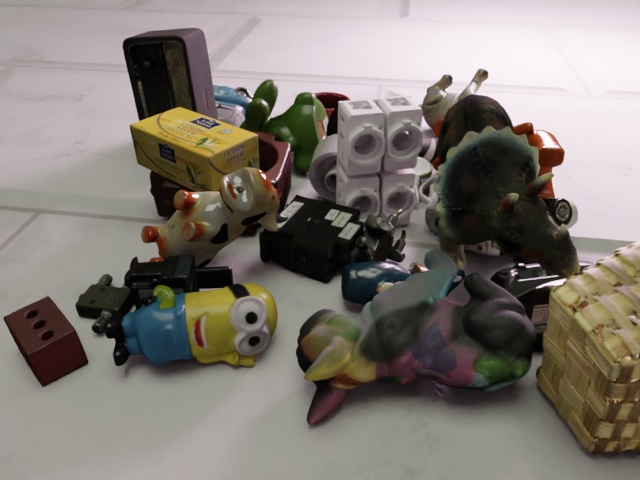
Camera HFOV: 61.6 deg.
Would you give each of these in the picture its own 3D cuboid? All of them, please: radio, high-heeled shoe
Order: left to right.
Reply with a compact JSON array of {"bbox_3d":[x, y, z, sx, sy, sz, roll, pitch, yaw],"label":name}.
[{"bbox_3d":[-0.258,-0.250,0.952,0.131,0.229,0.073,9,32,19],"label":"radio"},{"bbox_3d":[0.124,-0.194,0.942,0.249,0.145,0.086,-18,40,-21],"label":"high-heeled shoe"}]

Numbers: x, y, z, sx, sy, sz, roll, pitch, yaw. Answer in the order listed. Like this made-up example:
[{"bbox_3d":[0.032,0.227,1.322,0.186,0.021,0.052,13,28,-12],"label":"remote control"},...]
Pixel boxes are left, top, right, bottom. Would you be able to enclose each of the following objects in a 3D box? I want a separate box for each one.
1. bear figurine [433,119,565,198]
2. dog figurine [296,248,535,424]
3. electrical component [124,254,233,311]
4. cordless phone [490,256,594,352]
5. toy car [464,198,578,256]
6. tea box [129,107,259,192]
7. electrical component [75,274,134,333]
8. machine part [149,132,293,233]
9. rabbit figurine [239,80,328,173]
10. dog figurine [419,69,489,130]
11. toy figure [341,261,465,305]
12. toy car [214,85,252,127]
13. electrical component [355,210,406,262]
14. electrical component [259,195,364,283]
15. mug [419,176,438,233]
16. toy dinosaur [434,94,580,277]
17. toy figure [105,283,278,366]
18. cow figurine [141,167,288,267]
[{"bbox_3d":[0.282,-0.133,0.881,0.196,0.120,0.132,5,39,9],"label":"bear figurine"},{"bbox_3d":[0.084,0.116,0.545,0.219,0.108,0.192,-30,48,-29],"label":"dog figurine"},{"bbox_3d":[-0.167,0.059,0.650,0.119,0.074,0.048,2,35,-3],"label":"electrical component"},{"bbox_3d":[0.268,0.052,0.672,0.147,0.088,0.184,-7,24,-7],"label":"cordless phone"},{"bbox_3d":[0.279,-0.020,0.766,0.202,0.056,0.074,-19,16,-23],"label":"toy car"},{"bbox_3d":[-0.180,-0.129,0.772,0.170,0.068,0.098,23,41,30],"label":"tea box"},{"bbox_3d":[-0.268,0.077,0.666,0.063,0.021,0.094,5,37,8],"label":"electrical component"},{"bbox_3d":[-0.150,-0.096,0.856,0.202,0.087,0.201,4,36,4],"label":"machine part"},{"bbox_3d":[-0.079,-0.194,0.961,0.170,0.158,0.121,-6,43,18],"label":"rabbit figurine"},{"bbox_3d":[0.260,-0.219,1.034,0.172,0.121,0.190,-17,43,37],"label":"dog figurine"},{"bbox_3d":[0.105,0.053,0.672,0.154,0.057,0.064,1,43,-7],"label":"toy figure"},{"bbox_3d":[-0.208,-0.245,1.066,0.162,0.109,0.103,6,57,-11],"label":"toy car"},{"bbox_3d":[0.083,0.004,0.712,0.045,0.102,0.078,12,61,23],"label":"electrical component"},{"bbox_3d":[-0.002,-0.002,0.748,0.134,0.058,0.115,17,41,23],"label":"electrical component"},{"bbox_3d":[0.198,-0.060,0.812,0.110,0.080,0.107,30,54,27],"label":"mug"},{"bbox_3d":[0.197,-0.104,0.661,0.131,0.191,0.405,-2,44,8],"label":"toy dinosaur"},{"bbox_3d":[-0.137,0.090,0.599,0.180,0.082,0.089,-7,38,-6],"label":"toy figure"},{"bbox_3d":[-0.129,-0.024,0.690,0.127,0.195,0.085,-3,63,-49],"label":"cow figurine"}]
